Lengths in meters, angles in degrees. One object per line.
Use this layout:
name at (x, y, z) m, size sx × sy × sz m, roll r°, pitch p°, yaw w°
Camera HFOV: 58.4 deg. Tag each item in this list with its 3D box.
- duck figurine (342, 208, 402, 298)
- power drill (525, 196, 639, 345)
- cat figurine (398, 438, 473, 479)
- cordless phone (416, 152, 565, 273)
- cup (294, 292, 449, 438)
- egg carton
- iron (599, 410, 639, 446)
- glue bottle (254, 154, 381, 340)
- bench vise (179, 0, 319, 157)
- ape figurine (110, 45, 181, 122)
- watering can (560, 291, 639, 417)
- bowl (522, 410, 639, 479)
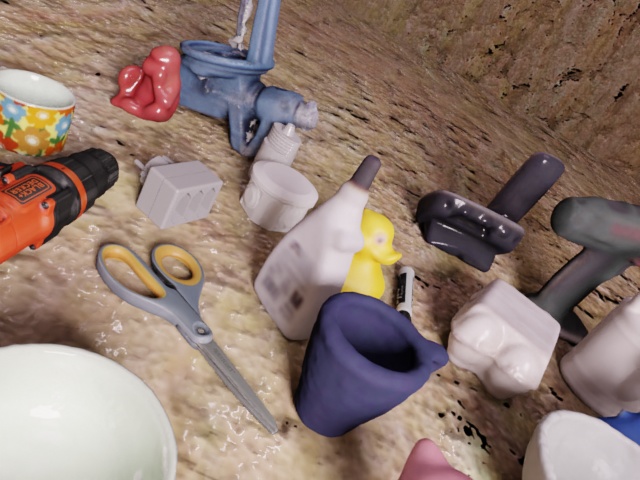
duck figurine at (0.040, 0.005, 0.608) m, size 0.104 × 0.086 × 0.078 m, roll 42°, pitch 30°, yaw 18°
power drill at (0.380, 0.040, 0.760) m, size 0.230 × 0.208 × 0.075 m, roll 22°, pitch 29°, yaw -17°
cat figurine at (0.058, 0.180, 0.312) m, size 0.067 × 0.117 × 0.128 m, roll 30°, pitch 28°, yaw -2°
cordless phone at (0.237, -0.061, 0.804) m, size 0.148 × 0.185 × 0.094 m, roll 23°, pitch 29°, yaw -16°
cup at (0.033, 0.103, 0.434) m, size 0.118 × 0.095 × 0.091 m, roll 14°, pitch 33°, yaw -30°
egg carton at (0.200, 0.104, 0.627) m, size 0.107 × 0.069 × 0.151 m, roll 39°, pitch 29°, yaw 14°
iron at (0.348, 0.228, 0.498) m, size 0.119 × 0.141 × 0.257 m, roll -6°, pitch 46°, yaw -49°
glue bottle at (0.004, 0.002, 0.485) m, size 0.037 × 0.173 × 0.078 m, roll 1°, pitch 41°, yaw -44°
bench vise at (-0.077, -0.232, 0.728) m, size 0.207 × 0.219 × 0.121 m, roll 28°, pitch 28°, yaw -7°
ape figurine at (-0.194, -0.188, 0.677) m, size 0.076 × 0.092 × 0.077 m, roll -3°, pitch 43°, yaw -47°
watering can at (0.381, 0.116, 0.654) m, size 0.101 × 0.194 × 0.172 m, roll 21°, pitch 30°, yaw -20°
bowl at (0.220, 0.223, 0.451) m, size 0.168 × 0.074 × 0.167 m, roll 24°, pitch 29°, yaw -14°
